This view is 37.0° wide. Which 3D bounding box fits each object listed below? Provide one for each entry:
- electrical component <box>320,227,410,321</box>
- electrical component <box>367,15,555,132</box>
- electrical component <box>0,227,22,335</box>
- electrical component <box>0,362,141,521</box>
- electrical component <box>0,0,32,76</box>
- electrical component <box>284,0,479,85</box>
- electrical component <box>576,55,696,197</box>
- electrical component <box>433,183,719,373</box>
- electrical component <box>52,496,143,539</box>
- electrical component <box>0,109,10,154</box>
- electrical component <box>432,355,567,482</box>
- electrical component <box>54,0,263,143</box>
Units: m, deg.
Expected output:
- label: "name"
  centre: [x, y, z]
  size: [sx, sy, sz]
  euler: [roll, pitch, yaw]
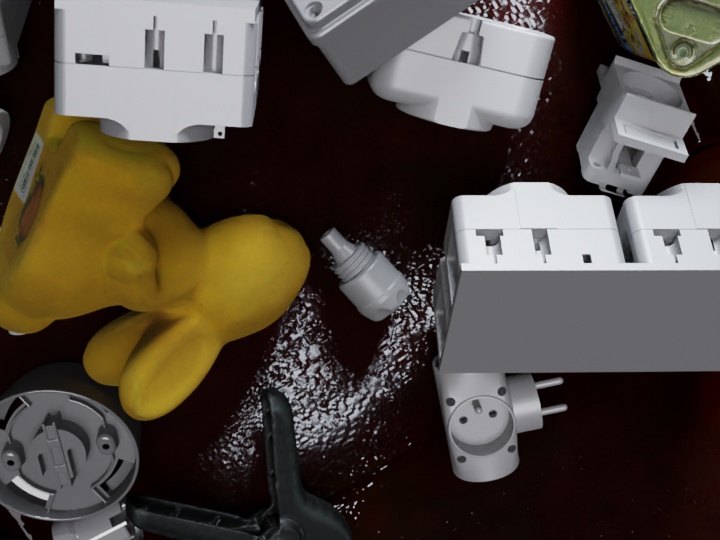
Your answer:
- label: "electrical component"
  centre: [0.000, 0.000, 0.653]
  size: [0.035, 0.035, 0.061]
  euler: [-40, 103, 9]
- label: "electrical component"
  centre: [0.055, -0.115, 0.610]
  size: [0.095, 0.053, 0.059]
  euler: [12, 106, -7]
- label: "electrical component"
  centre: [-0.205, 0.007, 0.637]
  size: [0.043, 0.043, 0.062]
  euler: [-7, 108, -2]
- label: "electrical component"
  centre: [-0.183, 0.106, 0.658]
  size: [0.099, 0.064, 0.099]
  euler: [-1, 107, -3]
- label: "electrical component"
  centre: [-0.208, -0.131, 0.587]
  size: [0.047, 0.065, 0.076]
  euler: [2, 136, -4]
- label: "electrical component"
  centre: [0.007, -0.171, 0.559]
  size: [0.109, 0.108, 0.056]
  euler: [-33, 149, 7]
- label: "electrical component"
  centre: [0.156, -0.081, 0.620]
  size: [0.042, 0.081, 0.063]
  euler: [16, 128, -8]
- label: "electrical component"
  centre: [0.141, 0.007, 0.623]
  size: [0.186, 0.060, 0.105]
  euler: [0, 144, -4]
- label: "electrical component"
  centre: [-0.168, 0.169, 0.693]
  size: [0.046, 0.040, 0.040]
  euler: [-26, 107, -2]
- label: "electrical component"
  centre: [-0.247, -0.057, 0.583]
  size: [0.060, 0.108, 0.108]
  euler: [33, 102, -7]
- label: "electrical component"
  centre: [0.091, 0.086, 0.680]
  size: [0.079, 0.044, 0.077]
  euler: [-12, 108, 0]
- label: "electrical component"
  centre: [-0.097, -0.109, 0.551]
  size: [0.089, 0.150, 0.061]
  euler: [3, 106, -5]
